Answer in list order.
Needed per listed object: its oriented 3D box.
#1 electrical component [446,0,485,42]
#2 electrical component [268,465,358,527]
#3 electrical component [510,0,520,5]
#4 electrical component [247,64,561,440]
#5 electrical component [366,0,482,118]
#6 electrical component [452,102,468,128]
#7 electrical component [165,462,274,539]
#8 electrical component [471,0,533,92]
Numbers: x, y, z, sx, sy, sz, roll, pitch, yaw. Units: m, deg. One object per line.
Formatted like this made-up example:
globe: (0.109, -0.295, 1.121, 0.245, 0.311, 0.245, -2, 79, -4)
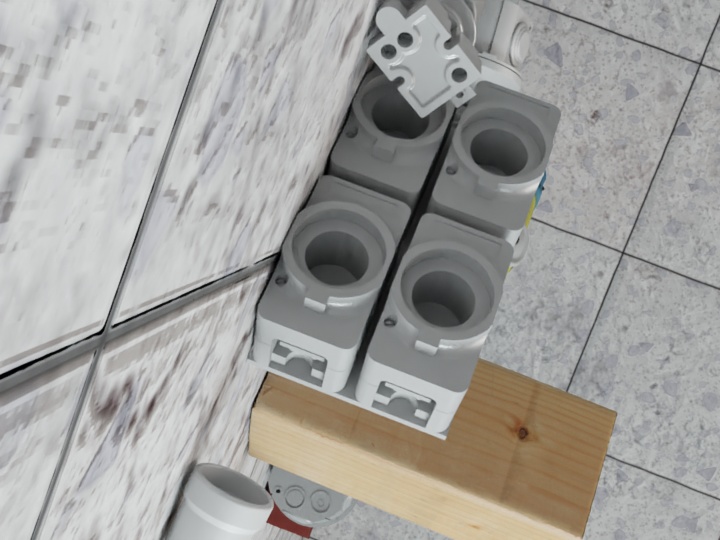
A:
electrical component: (0.044, -0.144, 0.600, 0.062, 0.043, 0.043, -62, 173, -49)
electrical component: (-0.040, 0.181, 0.931, 0.051, 0.080, 0.080, 74, 37, -75)
electrical component: (0.100, -0.231, 0.815, 0.078, 0.057, 0.113, 107, 6, -49)
electrical component: (0.028, -0.023, 0.556, 0.060, 0.105, 0.186, 105, 7, -58)
electrical component: (0.034, -0.113, 0.539, 0.048, 0.066, 0.055, -33, -158, 24)
electrical component: (0.043, -0.085, 0.760, 0.150, 0.062, 0.089, -62, 172, -63)
electrical component: (-0.067, 0.117, 0.487, 0.046, 0.040, 0.040, -63, 177, 5)
electrical component: (0.072, -0.148, 0.705, 0.080, 0.080, 0.051, 36, 69, -86)
